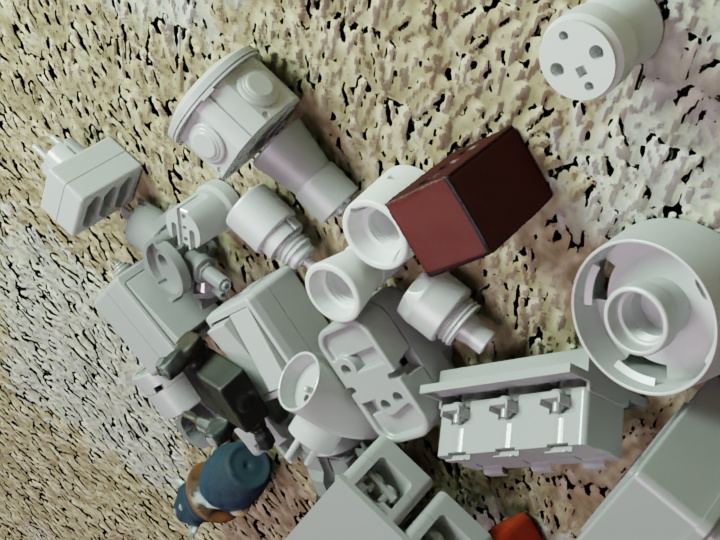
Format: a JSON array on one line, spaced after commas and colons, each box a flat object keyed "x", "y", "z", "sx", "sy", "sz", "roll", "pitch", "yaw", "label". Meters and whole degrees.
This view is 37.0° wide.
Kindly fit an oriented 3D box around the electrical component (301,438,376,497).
[{"x": -0.013, "y": 0.140, "z": 0.835, "sx": 0.078, "sy": 0.058, "sz": 0.057, "roll": 3, "pitch": 123, "yaw": 40, "label": "electrical component"}]

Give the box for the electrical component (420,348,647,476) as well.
[{"x": 0.107, "y": 0.093, "z": 0.683, "sx": 0.079, "sy": 0.063, "sz": 0.121, "roll": 25, "pitch": 153, "yaw": -37, "label": "electrical component"}]

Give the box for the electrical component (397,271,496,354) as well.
[{"x": 0.059, "y": 0.029, "z": 0.703, "sx": 0.062, "sy": 0.043, "sz": 0.043, "roll": 38, "pitch": 137, "yaw": 12, "label": "electrical component"}]

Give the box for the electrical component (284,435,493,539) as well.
[{"x": 0.006, "y": 0.208, "z": 0.780, "sx": 0.105, "sy": 0.060, "sz": 0.186, "roll": 43, "pitch": 137, "yaw": 8, "label": "electrical component"}]

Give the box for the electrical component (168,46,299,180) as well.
[{"x": -0.083, "y": -0.103, "z": 0.705, "sx": 0.051, "sy": 0.080, "sz": 0.080, "roll": 43, "pitch": 138, "yaw": -1, "label": "electrical component"}]

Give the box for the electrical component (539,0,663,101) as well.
[{"x": 0.120, "y": -0.114, "z": 0.538, "sx": 0.045, "sy": 0.055, "sz": 0.045, "roll": 22, "pitch": 131, "yaw": 28, "label": "electrical component"}]

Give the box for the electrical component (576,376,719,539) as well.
[{"x": 0.181, "y": 0.132, "z": 0.624, "sx": 0.056, "sy": 0.109, "sz": 0.108, "roll": 39, "pitch": 137, "yaw": 16, "label": "electrical component"}]

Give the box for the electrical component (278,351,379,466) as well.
[{"x": -0.025, "y": 0.106, "z": 0.772, "sx": 0.079, "sy": 0.077, "sz": 0.043, "roll": -58, "pitch": 38, "yaw": 7, "label": "electrical component"}]

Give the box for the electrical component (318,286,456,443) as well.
[{"x": 0.025, "y": 0.063, "z": 0.744, "sx": 0.054, "sy": 0.059, "sz": 0.095, "roll": -26, "pitch": 100, "yaw": 48, "label": "electrical component"}]

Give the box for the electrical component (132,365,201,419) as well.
[{"x": -0.162, "y": 0.097, "z": 0.935, "sx": 0.055, "sy": 0.055, "sz": 0.047, "roll": -19, "pitch": 109, "yaw": 46, "label": "electrical component"}]

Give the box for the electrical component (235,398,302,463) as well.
[{"x": -0.075, "y": 0.119, "z": 0.885, "sx": 0.081, "sy": 0.042, "sz": 0.064, "roll": 50, "pitch": 140, "yaw": 1, "label": "electrical component"}]

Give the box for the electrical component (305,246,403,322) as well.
[{"x": 0.000, "y": 0.000, "z": 0.716, "sx": 0.044, "sy": 0.065, "sz": 0.044, "roll": 22, "pitch": 131, "yaw": 27, "label": "electrical component"}]

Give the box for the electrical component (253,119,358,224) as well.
[{"x": -0.034, "y": -0.063, "z": 0.720, "sx": 0.065, "sy": 0.044, "sz": 0.044, "roll": 45, "pitch": 138, "yaw": -1, "label": "electrical component"}]

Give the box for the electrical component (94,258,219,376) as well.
[{"x": -0.167, "y": 0.027, "z": 0.882, "sx": 0.096, "sy": 0.062, "sz": 0.061, "roll": 51, "pitch": 139, "yaw": -1, "label": "electrical component"}]

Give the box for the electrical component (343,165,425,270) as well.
[{"x": 0.022, "y": -0.032, "z": 0.688, "sx": 0.055, "sy": 0.047, "sz": 0.055, "roll": 22, "pitch": 131, "yaw": 28, "label": "electrical component"}]

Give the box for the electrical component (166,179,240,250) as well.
[{"x": -0.116, "y": -0.041, "z": 0.802, "sx": 0.040, "sy": 0.046, "sz": 0.040, "roll": 22, "pitch": 131, "yaw": 28, "label": "electrical component"}]

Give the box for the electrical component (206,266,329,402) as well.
[{"x": -0.062, "y": 0.056, "z": 0.814, "sx": 0.062, "sy": 0.061, "sz": 0.096, "roll": -25, "pitch": 101, "yaw": 47, "label": "electrical component"}]

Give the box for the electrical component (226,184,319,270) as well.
[{"x": -0.060, "y": -0.027, "z": 0.768, "sx": 0.078, "sy": 0.040, "sz": 0.040, "roll": 43, "pitch": 138, "yaw": 8, "label": "electrical component"}]

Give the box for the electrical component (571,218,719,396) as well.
[{"x": 0.171, "y": 0.021, "z": 0.603, "sx": 0.099, "sy": 0.064, "sz": 0.099, "roll": 20, "pitch": 119, "yaw": 40, "label": "electrical component"}]

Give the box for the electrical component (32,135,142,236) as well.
[{"x": -0.227, "y": -0.079, "z": 0.855, "sx": 0.077, "sy": 0.066, "sz": 0.047, "roll": 42, "pitch": 138, "yaw": 10, "label": "electrical component"}]
